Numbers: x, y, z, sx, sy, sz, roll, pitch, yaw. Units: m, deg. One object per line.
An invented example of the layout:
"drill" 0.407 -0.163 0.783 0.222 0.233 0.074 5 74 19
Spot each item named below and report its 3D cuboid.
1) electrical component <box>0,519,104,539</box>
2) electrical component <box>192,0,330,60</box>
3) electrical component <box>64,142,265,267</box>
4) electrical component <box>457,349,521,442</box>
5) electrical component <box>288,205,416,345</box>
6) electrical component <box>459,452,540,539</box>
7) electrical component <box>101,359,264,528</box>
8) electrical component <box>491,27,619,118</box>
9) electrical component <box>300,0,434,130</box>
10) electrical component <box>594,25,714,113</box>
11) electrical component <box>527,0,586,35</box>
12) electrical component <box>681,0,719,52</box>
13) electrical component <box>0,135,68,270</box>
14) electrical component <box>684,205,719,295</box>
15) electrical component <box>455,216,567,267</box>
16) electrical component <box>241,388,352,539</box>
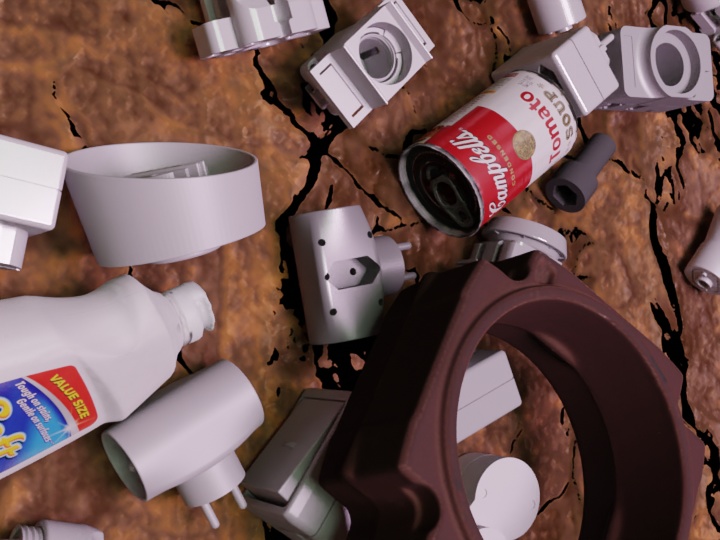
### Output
"electrical component" -0.162 0.146 0.539 0.062 0.043 0.043 16 79 -28
"electrical component" -0.061 -0.157 0.612 0.078 0.058 0.057 -20 100 -30
"electrical component" -0.100 -0.039 0.559 0.099 0.099 0.064 -19 103 -31
"electrical component" 0.046 0.065 0.667 0.083 0.047 0.075 -25 101 -30
"electrical component" 0.000 0.000 0.646 0.079 0.043 0.077 -11 92 -32
"electrical component" 0.066 0.173 0.657 0.052 0.074 0.138 50 64 -19
"electrical component" -0.088 0.102 0.585 0.077 0.044 0.079 -32 103 -29
"electrical component" 0.142 -0.138 0.728 0.077 0.066 0.047 -41 107 -27
"electrical component" 0.001 -0.123 0.643 0.081 0.064 0.042 -47 111 -24
"electrical component" 0.208 -0.144 0.774 0.089 0.056 0.050 -3 88 -31
"electrical component" 0.130 -0.196 0.740 0.044 0.044 0.065 -31 107 -29
"electrical component" 0.278 -0.208 0.827 0.055 0.048 0.066 36 69 -32
"electrical component" -0.181 -0.022 0.525 0.047 0.066 0.076 14 80 -30
"electrical component" 0.276 -0.014 0.817 0.044 0.044 0.065 45 71 -21
"electrical component" 0.101 0.001 0.700 0.078 0.058 0.057 25 78 -28
"electrical component" -0.017 0.108 0.618 0.061 0.062 0.096 40 68 -23
